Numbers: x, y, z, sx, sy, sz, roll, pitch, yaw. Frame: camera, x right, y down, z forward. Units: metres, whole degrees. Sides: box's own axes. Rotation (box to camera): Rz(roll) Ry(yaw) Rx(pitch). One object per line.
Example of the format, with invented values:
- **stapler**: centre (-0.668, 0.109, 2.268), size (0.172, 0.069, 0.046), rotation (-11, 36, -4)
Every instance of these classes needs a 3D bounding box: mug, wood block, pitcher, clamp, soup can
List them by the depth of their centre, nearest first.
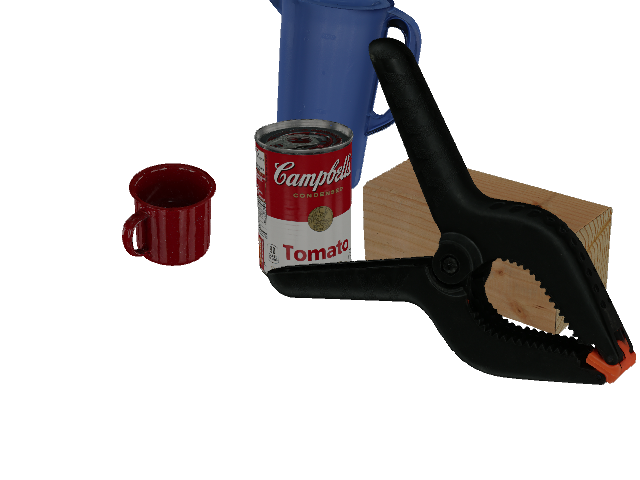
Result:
- **clamp**: centre (0.075, -0.001, 0.564), size (0.210, 0.165, 0.036), rotation (29, 26, 25)
- **soup can**: centre (-0.011, -0.027, 0.751), size (0.068, 0.102, 0.068), rotation (0, 24, 0)
- **wood block**: centre (0.146, -0.002, 0.968), size (0.206, 0.090, 0.090), rotation (19, 35, 37)
- **mug**: centre (-0.169, -0.021, 1.162), size (0.093, 0.081, 0.117), rotation (26, 41, 27)
- **pitcher**: centre (0.018, -0.181, 1.288), size (0.144, 0.243, 0.149), rotation (-7, 29, -26)
